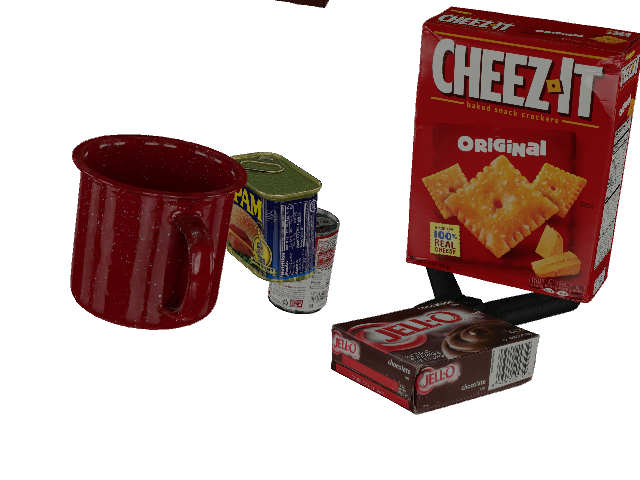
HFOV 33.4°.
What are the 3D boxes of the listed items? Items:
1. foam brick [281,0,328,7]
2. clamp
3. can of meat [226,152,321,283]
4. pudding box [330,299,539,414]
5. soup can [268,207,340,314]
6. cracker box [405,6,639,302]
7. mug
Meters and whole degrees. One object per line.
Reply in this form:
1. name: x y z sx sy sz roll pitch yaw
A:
1. foam brick: -0.015 -0.227 0.820 0.053 0.051 0.078 11 -35 13
2. clamp: 0.133 0.068 1.021 0.165 0.036 0.209 19 32 33
3. can of meat: -0.043 -0.020 0.919 0.057 0.084 0.102 -12 28 -28
4. pudding box: 0.077 0.076 0.724 0.113 0.039 0.090 -7 18 -36
5. soup can: -0.019 0.022 1.174 0.068 0.102 0.068 7 27 -4
6. cracker box: 0.160 -0.069 0.870 0.164 0.214 0.072 14 29 24
7. mug: -0.085 0.001 0.569 0.093 0.081 0.117 -3 26 -33
